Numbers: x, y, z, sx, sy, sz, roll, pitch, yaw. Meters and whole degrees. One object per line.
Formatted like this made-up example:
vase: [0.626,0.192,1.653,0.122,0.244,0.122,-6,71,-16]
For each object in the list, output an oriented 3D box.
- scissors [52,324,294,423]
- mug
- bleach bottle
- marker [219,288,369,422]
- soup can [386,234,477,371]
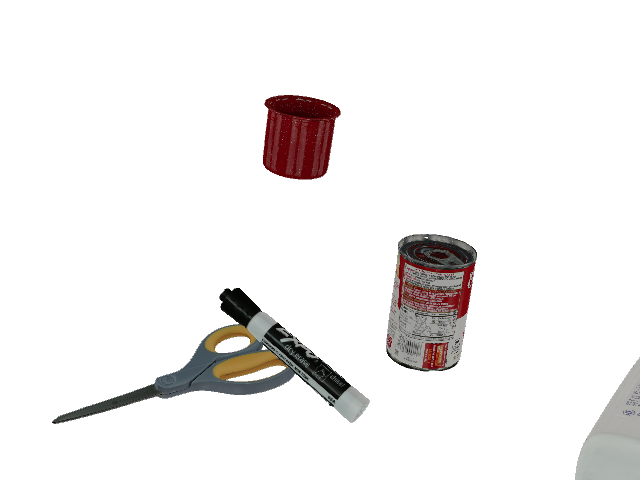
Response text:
scissors: [-0.123,0.109,0.897,0.201,0.016,0.096,-6,31,-11]
mug: [-0.021,-0.129,1.315,0.093,0.081,0.117,18,25,21]
bleach bottle: [0.244,0.095,0.655,0.103,0.068,0.250,18,29,28]
marker: [-0.019,0.072,0.693,0.121,0.020,0.020,39,12,15]
soup can: [0.095,0.054,0.924,0.068,0.102,0.068,5,22,-2]
